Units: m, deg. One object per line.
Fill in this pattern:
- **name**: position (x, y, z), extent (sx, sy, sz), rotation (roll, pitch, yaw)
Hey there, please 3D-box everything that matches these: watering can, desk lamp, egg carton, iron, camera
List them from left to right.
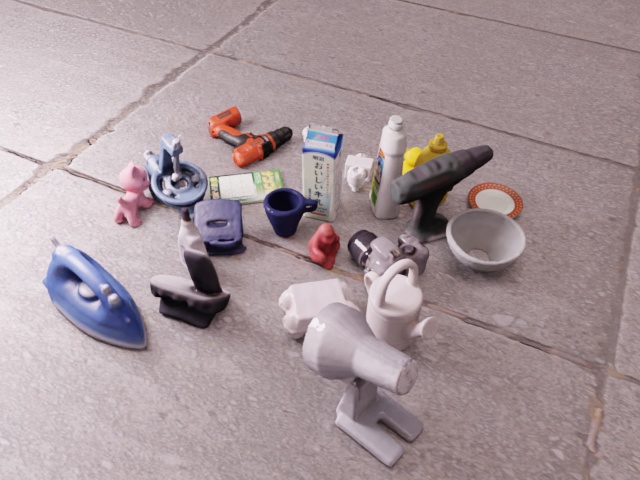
- **iron**: position (-0.421, 0.094, 1.077), extent (0.257, 0.141, 0.119), rotation (31, 53, 25)
- **egg carton**: position (-0.002, 0.132, 1.103), extent (0.150, 0.069, 0.107), rotation (-8, 47, -9)
- **desk lamp**: position (0.075, 0.222, 0.918), extent (0.202, 0.214, 0.118), rotation (32, 53, 26)
- **camera**: position (0.133, 0.026, 1.187), extent (0.143, 0.101, 0.136), rotation (-27, 52, -25)
- **watering can**: position (0.143, 0.113, 1.039), extent (0.172, 0.194, 0.101), rotation (25, 51, 21)

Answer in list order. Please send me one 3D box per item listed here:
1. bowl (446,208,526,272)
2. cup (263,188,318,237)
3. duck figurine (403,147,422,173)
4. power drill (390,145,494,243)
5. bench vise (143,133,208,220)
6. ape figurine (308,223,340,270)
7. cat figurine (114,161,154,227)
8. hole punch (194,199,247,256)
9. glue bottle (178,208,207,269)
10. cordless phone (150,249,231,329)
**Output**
- **bowl**: position (0.348, 0.012, 1.225), extent (0.167, 0.075, 0.167), rotation (1, 46, -1)
- **cup**: position (-0.064, -0.054, 1.263), extent (0.118, 0.095, 0.091), rotation (-2, 46, -4)
- **duck figurine**: position (0.237, -0.183, 1.402), extent (0.078, 0.086, 0.104), rotation (-27, 52, -24)
- **power drill**: position (0.255, -0.097, 1.235), extent (0.230, 0.208, 0.075), rotation (-17, 49, -17)
- **bench vise**: position (-0.340, -0.153, 1.263), extent (0.207, 0.220, 0.122), rotation (23, 50, 20)
- **ape figurine**: position (0.011, 0.004, 1.210), extent (0.078, 0.092, 0.076), rotation (-29, 53, -26)
- **cat figurine**: position (-0.426, -0.114, 1.293), extent (0.067, 0.118, 0.128), rotation (8, 46, 7)
- **hole punch**: position (-0.215, -0.027, 1.234), extent (0.108, 0.091, 0.101), rotation (-3, 46, -5)
- **glue bottle**: position (-0.258, 0.002, 1.149), extent (0.037, 0.173, 0.078), rotation (-33, 55, -29)
- **cordless phone**: position (-0.251, 0.068, 1.076), extent (0.147, 0.185, 0.094), rotation (13, 47, 10)
